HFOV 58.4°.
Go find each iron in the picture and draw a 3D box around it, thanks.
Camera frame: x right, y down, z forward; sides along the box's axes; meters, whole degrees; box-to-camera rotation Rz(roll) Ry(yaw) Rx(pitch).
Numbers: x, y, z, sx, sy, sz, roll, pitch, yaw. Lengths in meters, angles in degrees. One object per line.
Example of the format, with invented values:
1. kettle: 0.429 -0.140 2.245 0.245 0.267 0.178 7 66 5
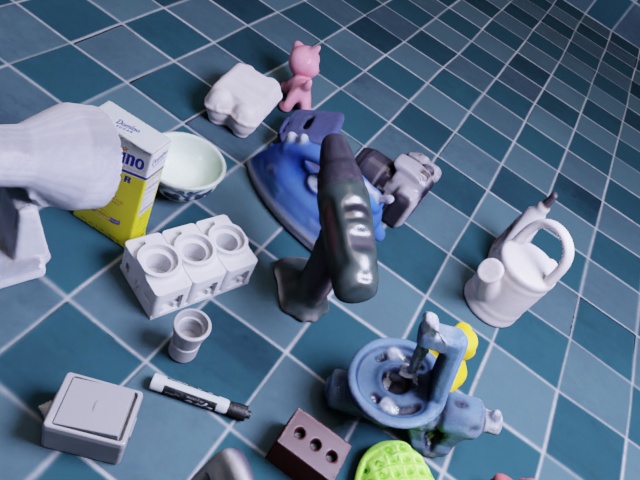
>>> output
1. iron: -0.003 -0.089 0.891 0.258 0.141 0.119 40 45 10

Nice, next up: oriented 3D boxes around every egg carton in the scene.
1. egg carton: -0.135 -0.251 1.018 0.107 0.069 0.150 29 44 -2

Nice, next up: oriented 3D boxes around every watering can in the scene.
1. watering can: 0.315 0.050 0.897 0.100 0.194 0.173 45 46 15

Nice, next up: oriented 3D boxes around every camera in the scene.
1. camera: 0.132 -0.117 1.017 0.136 0.100 0.143 37 44 6

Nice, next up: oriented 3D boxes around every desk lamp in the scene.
1. desk lamp: -0.335 -0.048 0.628 0.204 0.213 0.117 -22 64 -39

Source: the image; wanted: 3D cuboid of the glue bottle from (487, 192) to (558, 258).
1. glue bottle: 0.357 -0.023 0.999 0.037 0.173 0.078 32 44 2

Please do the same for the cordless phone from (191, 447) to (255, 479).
1. cordless phone: -0.086 0.270 0.496 0.094 0.185 0.147 -15 59 -36

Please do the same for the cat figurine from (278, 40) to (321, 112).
1. cat figurine: -0.032 -0.319 1.098 0.067 0.117 0.127 11 47 -18

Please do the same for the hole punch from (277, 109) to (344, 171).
1. hole punch: -0.020 -0.186 1.005 0.101 0.091 0.109 26 44 -5

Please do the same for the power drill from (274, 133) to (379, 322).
1. power drill: 0.007 0.003 0.766 0.076 0.208 0.229 4 50 -25

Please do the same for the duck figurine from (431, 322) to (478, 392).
1. duck figurine: 0.187 0.161 0.808 0.077 0.086 0.105 32 44 2

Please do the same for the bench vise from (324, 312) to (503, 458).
1. bench vise: 0.133 0.163 0.681 0.208 0.219 0.121 10 47 -20

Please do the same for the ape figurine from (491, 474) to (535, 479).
1. ape figurine: 0.239 0.318 0.691 0.076 0.092 0.077 -5 54 -31
